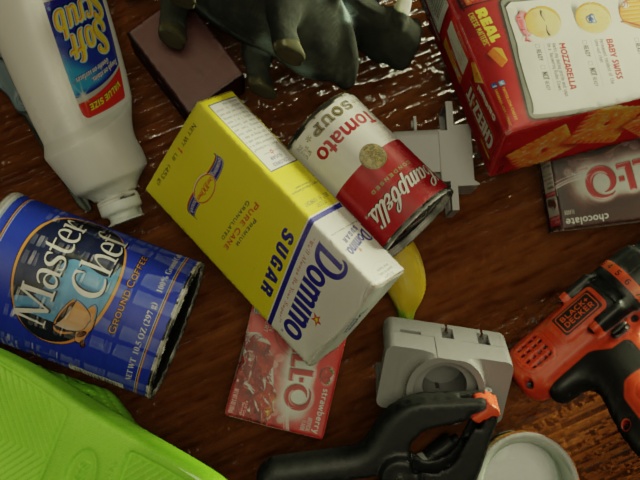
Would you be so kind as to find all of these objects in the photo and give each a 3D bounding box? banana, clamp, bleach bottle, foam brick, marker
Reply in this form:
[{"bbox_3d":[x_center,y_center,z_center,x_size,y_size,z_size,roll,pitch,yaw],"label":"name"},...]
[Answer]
[{"bbox_3d":[0.010,-0.011,0.786,0.198,0.037,0.069,40,83,2],"label":"banana"},{"bbox_3d":[0.043,0.153,0.731,0.120,0.039,0.171,41,99,-12],"label":"clamp"},{"bbox_3d":[-0.180,-0.132,0.771,0.068,0.102,0.251,-21,92,31],"label":"bleach bottle"},{"bbox_3d":[-0.098,-0.131,0.787,0.051,0.053,0.078,-37,86,-6],"label":"foam brick"},{"bbox_3d":[0.052,0.178,0.775,0.121,0.020,0.020,-34,86,-6],"label":"marker"}]

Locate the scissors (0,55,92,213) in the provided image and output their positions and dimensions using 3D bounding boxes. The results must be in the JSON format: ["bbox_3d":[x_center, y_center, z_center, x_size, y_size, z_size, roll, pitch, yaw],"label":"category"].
[{"bbox_3d":[-0.240,-0.106,0.796,0.096,0.016,0.202,-15,84,-3],"label":"scissors"}]

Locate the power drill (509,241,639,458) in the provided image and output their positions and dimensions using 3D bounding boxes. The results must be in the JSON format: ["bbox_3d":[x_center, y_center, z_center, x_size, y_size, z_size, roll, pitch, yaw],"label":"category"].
[{"bbox_3d":[0.244,0.085,0.729,0.184,0.057,0.188,-42,47,3],"label":"power drill"}]

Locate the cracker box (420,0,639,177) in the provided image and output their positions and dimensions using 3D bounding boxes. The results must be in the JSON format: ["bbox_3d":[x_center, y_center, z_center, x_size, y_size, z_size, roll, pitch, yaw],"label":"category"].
[{"bbox_3d":[0.196,-0.152,0.770,0.213,0.072,0.164,-15,68,-10],"label":"cracker box"}]

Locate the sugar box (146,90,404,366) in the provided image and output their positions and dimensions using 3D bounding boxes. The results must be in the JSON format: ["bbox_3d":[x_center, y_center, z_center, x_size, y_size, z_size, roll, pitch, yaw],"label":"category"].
[{"bbox_3d":[-0.035,-0.008,0.735,0.176,0.093,0.048,47,39,13],"label":"sugar box"}]

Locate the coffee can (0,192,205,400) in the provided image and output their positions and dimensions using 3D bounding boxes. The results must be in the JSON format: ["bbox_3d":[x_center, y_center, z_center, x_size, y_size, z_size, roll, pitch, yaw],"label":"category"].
[{"bbox_3d":[-0.163,0.038,0.739,0.140,0.103,0.103,21,83,0],"label":"coffee can"}]

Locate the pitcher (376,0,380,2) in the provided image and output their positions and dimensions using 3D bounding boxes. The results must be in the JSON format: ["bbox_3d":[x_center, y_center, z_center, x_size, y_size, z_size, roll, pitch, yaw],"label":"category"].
[{"bbox_3d":[-0.020,-0.288,0.780,0.243,0.145,0.149,25,70,4],"label":"pitcher"}]

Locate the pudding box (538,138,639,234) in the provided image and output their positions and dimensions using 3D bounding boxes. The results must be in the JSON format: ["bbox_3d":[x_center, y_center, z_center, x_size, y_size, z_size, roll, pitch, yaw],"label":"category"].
[{"bbox_3d":[0.222,-0.056,0.799,0.113,0.039,0.090,-8,84,-3],"label":"pudding box"}]

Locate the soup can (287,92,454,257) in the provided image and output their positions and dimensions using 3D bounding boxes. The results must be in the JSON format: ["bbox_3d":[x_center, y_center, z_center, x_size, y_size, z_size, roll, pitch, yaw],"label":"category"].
[{"bbox_3d":[0.033,-0.045,0.741,0.068,0.068,0.102,-43,78,-7],"label":"soup can"}]

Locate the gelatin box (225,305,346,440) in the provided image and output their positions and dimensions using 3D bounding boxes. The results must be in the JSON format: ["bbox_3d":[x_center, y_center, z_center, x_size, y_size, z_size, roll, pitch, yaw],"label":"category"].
[{"bbox_3d":[-0.023,0.093,0.776,0.073,0.030,0.089,14,83,-1],"label":"gelatin box"}]
